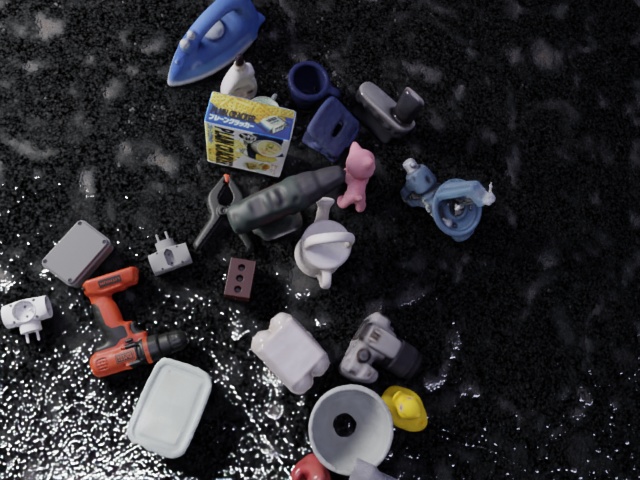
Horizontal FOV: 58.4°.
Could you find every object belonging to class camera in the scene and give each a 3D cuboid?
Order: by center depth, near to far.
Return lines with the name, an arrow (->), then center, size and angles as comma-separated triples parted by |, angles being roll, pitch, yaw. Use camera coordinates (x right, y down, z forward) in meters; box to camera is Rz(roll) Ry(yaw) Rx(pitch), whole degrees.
camera -> 0.128, 0.234, 1.144 | 0.137, 0.100, 0.143 | 32, 75, -2

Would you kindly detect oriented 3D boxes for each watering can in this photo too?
watering can -> 0.008, 0.004, 1.124 | 0.101, 0.194, 0.173 | -22, 83, -13

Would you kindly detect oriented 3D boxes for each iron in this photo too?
iron -> -0.230, -0.439, 1.203 | 0.118, 0.141, 0.258 | 41, 75, 1

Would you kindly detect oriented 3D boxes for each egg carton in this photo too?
egg carton -> -0.056, 0.223, 1.130 | 0.150, 0.069, 0.107 | 45, 75, 2

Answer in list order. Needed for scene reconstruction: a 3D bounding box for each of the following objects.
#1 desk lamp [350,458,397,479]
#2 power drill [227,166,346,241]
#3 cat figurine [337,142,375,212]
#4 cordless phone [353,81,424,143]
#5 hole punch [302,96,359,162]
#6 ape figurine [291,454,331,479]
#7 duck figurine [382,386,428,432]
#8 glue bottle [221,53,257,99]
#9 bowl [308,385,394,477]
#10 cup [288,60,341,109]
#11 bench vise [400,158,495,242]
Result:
desk lamp -> 0.114, 0.477, 1.032 | 0.203, 0.213, 0.118 | 24, 75, -4
power drill -> -0.070, -0.067, 1.118 | 0.230, 0.208, 0.075 | -24, 83, -14
cat figurine -> 0.082, -0.135, 1.206 | 0.067, 0.117, 0.128 | 7, 77, -8
cordless phone -> 0.152, -0.299, 1.218 | 0.147, 0.185, 0.094 | 40, 75, 0
hole punch -> 0.029, -0.239, 1.233 | 0.101, 0.091, 0.109 | 33, 75, -2
ape figurine -> -0.011, 0.447, 1.079 | 0.078, 0.092, 0.076 | 30, 75, -2
duck figurine -> 0.176, 0.338, 1.138 | 0.104, 0.086, 0.077 | 46, 75, 2
glue bottle -> -0.165, -0.335, 1.176 | 0.078, 0.173, 0.037 | -23, 83, -13
bowl -> 0.055, 0.367, 1.117 | 0.167, 0.074, 0.167 | 2, 78, -9
cup -> -0.016, -0.322, 1.240 | 0.118, 0.095, 0.092 | 20, 75, -5
bench vise -> 0.256, -0.087, 1.174 | 0.207, 0.219, 0.121 | 26, 75, -3
